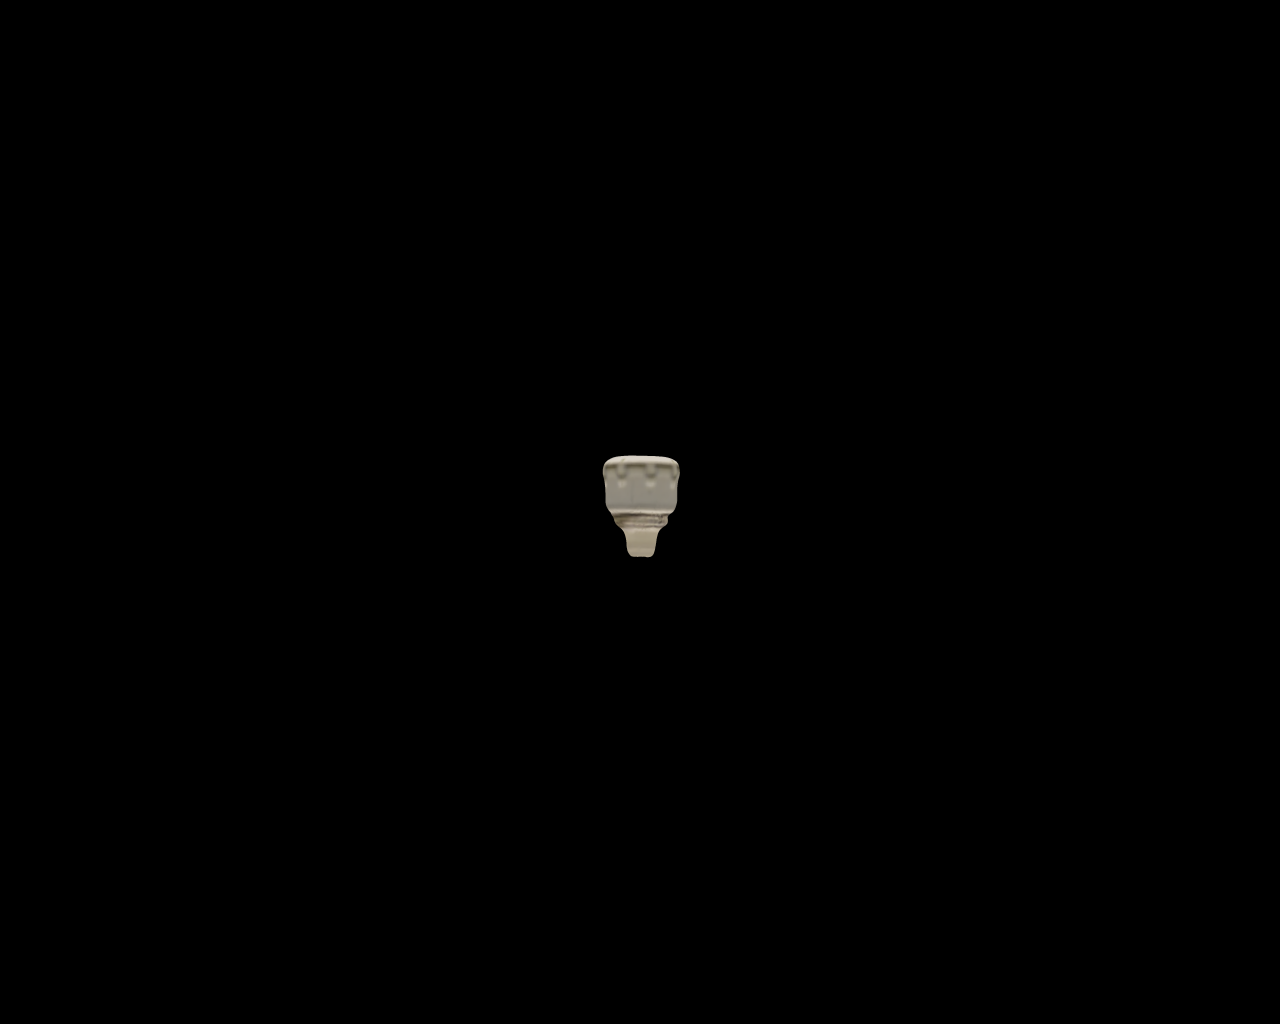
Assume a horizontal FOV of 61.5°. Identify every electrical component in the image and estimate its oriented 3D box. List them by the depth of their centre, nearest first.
[{"bbox_3d":[0.001,-0.003,0.650,0.048,0.062,0.048,0,-2,0],"label":"electrical component"}]
